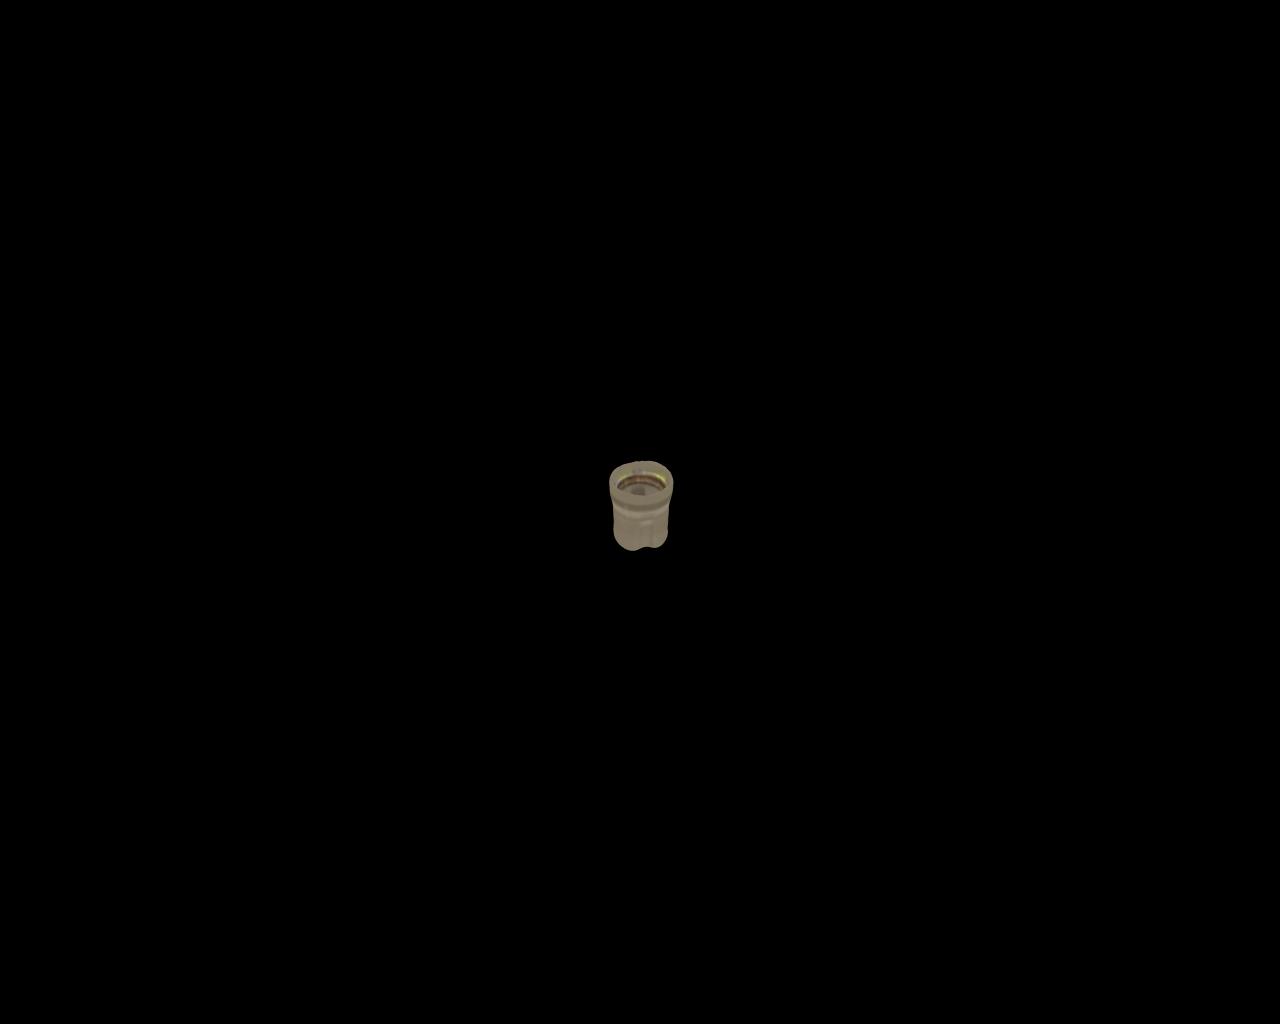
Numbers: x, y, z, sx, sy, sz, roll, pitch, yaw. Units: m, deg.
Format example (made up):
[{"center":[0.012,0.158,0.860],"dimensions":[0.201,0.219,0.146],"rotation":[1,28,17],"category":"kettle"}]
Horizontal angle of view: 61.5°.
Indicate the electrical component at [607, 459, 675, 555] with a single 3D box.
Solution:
[{"center":[0.001,-0.003,0.650],"dimensions":[0.040,0.046,0.040],"rotation":[0,35,0],"category":"electrical component"}]
